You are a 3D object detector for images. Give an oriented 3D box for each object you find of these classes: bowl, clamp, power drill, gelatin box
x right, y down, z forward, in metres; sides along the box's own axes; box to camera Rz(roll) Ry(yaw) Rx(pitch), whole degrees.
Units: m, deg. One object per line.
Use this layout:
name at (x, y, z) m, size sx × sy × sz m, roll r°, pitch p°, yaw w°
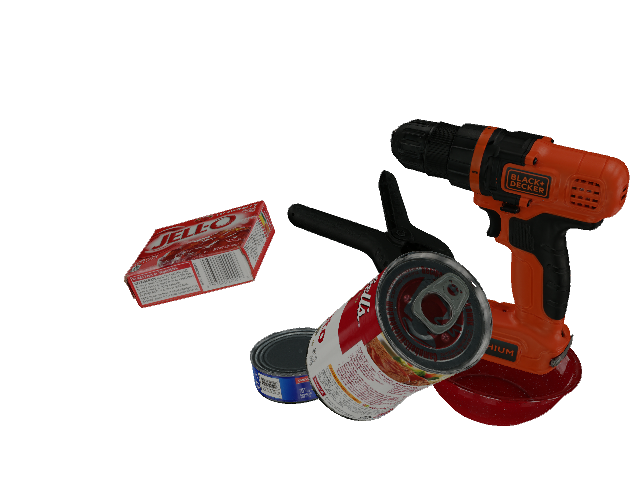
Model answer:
bowl at (0.171, 0.133, 1.048) m, size 0.162 × 0.055 × 0.162 m, roll 5°, pitch 26°, yaw -2°
clamp at (0.074, 0.004, 1.189) m, size 0.164 × 0.036 × 0.210 m, roll -17°, pitch 51°, yaw -34°
power drill at (0.136, 0.002, 0.835) m, size 0.185 × 0.188 × 0.057 m, roll 16°, pitch 32°, yaw 25°
gelatin box at (-0.082, 0.009, 0.736) m, size 0.089 × 0.030 × 0.073 m, roll -14°, pitch 23°, yaw 17°

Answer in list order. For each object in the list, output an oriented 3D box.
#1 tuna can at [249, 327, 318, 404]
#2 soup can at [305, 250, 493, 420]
tuna can at (-0.021, 0.116, 0.994) m, size 0.086 × 0.034 × 0.086 m, roll -7°, pitch 24°, yaw 3°
soup can at (0.041, 0.056, 0.593) m, size 0.068 × 0.068 × 0.102 m, roll 0°, pitch -23°, yaw -25°
